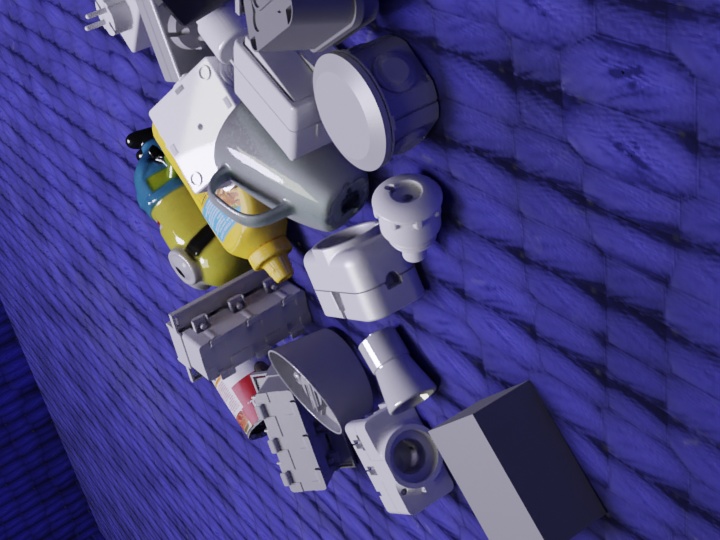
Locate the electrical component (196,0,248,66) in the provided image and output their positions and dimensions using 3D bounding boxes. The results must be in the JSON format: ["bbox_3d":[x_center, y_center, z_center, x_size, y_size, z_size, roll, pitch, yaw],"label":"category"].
[{"bbox_3d":[-0.112,-0.199,0.855,0.078,0.040,0.040,54,155,18],"label":"electrical component"}]

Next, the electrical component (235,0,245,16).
[{"bbox_3d":[-0.061,-0.209,0.744,0.063,0.042,0.081,48,153,26],"label":"electrical component"}]

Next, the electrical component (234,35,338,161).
[{"bbox_3d":[-0.048,-0.138,0.768,0.096,0.062,0.061,51,155,26],"label":"electrical component"}]

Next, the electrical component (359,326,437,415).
[{"bbox_3d":[0.028,0.079,0.874,0.065,0.044,0.044,59,156,18],"label":"electrical component"}]

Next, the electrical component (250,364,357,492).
[{"bbox_3d":[-0.061,0.159,1.090,0.079,0.063,0.121,-9,113,22],"label":"electrical component"}]

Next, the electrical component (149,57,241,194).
[{"bbox_3d":[-0.118,-0.121,0.895,0.100,0.048,0.099,-35,82,33],"label":"electrical component"}]

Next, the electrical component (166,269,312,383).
[{"bbox_3d":[-0.112,0.051,1.022,0.063,0.121,0.078,29,140,47],"label":"electrical component"}]

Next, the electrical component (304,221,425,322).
[{"bbox_3d":[0.000,0.000,0.827,0.095,0.054,0.059,3,118,63],"label":"electrical component"}]

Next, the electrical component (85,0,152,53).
[{"bbox_3d":[-0.216,-0.237,0.980,0.047,0.076,0.083,57,156,10],"label":"electrical component"}]

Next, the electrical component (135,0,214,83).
[{"bbox_3d":[-0.145,-0.205,0.908,0.076,0.047,0.083,19,132,57],"label":"electrical component"}]

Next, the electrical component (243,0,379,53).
[{"bbox_3d":[-0.035,-0.194,0.652,0.078,0.057,0.113,-11,88,65],"label":"electrical component"}]

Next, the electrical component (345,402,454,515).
[{"bbox_3d":[0.035,0.162,0.932,0.089,0.050,0.056,62,156,-1],"label":"electrical component"}]

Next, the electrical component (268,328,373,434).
[{"bbox_3d":[-0.035,0.104,0.995,0.099,0.064,0.099,45,151,34],"label":"electrical component"}]

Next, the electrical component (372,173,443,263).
[{"bbox_3d":[0.035,-0.032,0.738,0.048,0.048,0.062,43,156,37],"label":"electrical component"}]

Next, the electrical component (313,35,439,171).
[{"bbox_3d":[0.009,-0.109,0.698,0.080,0.051,0.080,45,151,34],"label":"electrical component"}]
